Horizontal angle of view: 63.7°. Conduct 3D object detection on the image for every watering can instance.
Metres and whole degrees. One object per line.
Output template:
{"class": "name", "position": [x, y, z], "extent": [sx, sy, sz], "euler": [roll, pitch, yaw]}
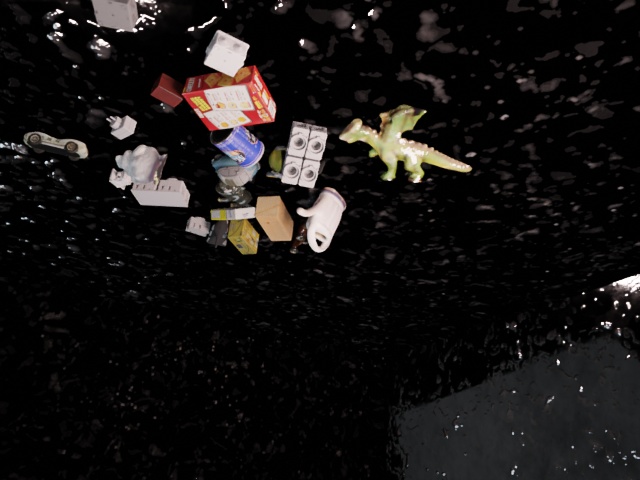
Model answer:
{"class": "watering can", "position": [0.006, -0.093, 1.850], "extent": [0.104, 0.228, 0.341], "euler": [15, 157, 20]}

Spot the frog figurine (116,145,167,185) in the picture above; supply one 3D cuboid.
{"class": "frog figurine", "position": [-0.619, -0.260, 1.747], "extent": [0.159, 0.125, 0.135], "euler": [18, 117, -6]}

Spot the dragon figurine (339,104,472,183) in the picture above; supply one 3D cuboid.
{"class": "dragon figurine", "position": [0.264, -0.297, 1.544], "extent": [0.410, 0.125, 0.237], "euler": [1, 144, 5]}
